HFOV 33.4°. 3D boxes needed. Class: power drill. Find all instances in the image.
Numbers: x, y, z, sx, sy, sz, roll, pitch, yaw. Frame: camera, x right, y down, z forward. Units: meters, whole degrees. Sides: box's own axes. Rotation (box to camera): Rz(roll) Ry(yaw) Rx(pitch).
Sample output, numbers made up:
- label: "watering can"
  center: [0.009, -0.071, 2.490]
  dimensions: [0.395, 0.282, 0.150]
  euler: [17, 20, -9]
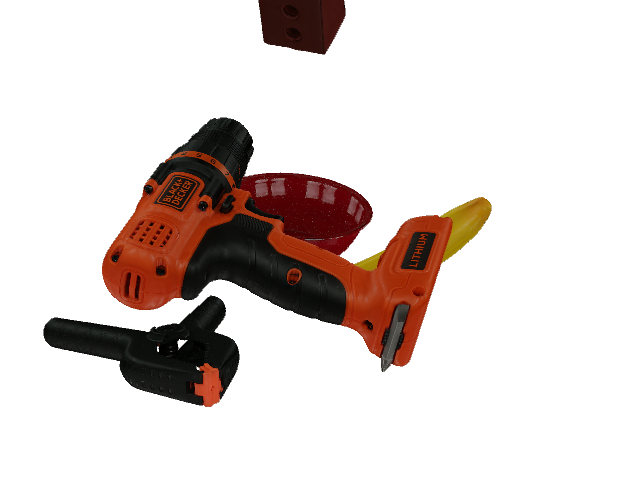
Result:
- label: "power drill"
  center: [-0.018, -0.004, 0.653]
  dimensions: [0.188, 0.057, 0.184]
  euler: [16, 38, 7]

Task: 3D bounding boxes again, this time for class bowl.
- label: "bowl"
  center: [-0.029, -0.015, 1.109]
  dimensions: [0.162, 0.055, 0.162]
  euler: [5, 27, -3]

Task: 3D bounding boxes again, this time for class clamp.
- label: "clamp"
  center: [-0.118, 0.086, 0.880]
  dimensions: [0.164, 0.036, 0.210]
  euler: [-10, 16, -31]

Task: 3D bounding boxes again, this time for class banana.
- label: "banana"
  center: [0.062, 0.021, 0.926]
  dimensions: [0.198, 0.037, 0.069]
  euler: [-26, -15, 9]

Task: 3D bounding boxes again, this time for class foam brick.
- label: "foam brick"
  center: [-0.014, -0.188, 0.803]
  dimensions: [0.053, 0.051, 0.078]
  euler: [13, -35, 15]
